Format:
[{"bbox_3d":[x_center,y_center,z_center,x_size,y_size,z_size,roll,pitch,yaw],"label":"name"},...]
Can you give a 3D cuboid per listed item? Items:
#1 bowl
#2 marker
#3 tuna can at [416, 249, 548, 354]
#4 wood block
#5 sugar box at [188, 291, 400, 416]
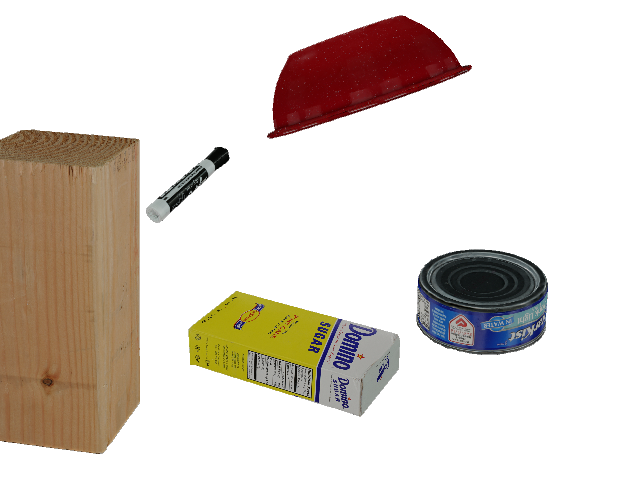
[{"bbox_3d":[0.028,-0.127,0.800,0.162,0.055,0.162,-19,8,2],"label":"bowl"},{"bbox_3d":[-0.130,-0.058,1.065,0.020,0.020,0.121,0,34,39],"label":"marker"},{"bbox_3d":[0.106,0.038,0.703,0.086,0.034,0.086,-1,26,0],"label":"tuna can"},{"bbox_3d":[-0.183,0.034,0.754,0.091,0.206,0.090,6,18,7],"label":"wood block"},{"bbox_3d":[-0.024,0.100,0.983,0.176,0.048,0.093,11,26,23],"label":"sugar box"}]
